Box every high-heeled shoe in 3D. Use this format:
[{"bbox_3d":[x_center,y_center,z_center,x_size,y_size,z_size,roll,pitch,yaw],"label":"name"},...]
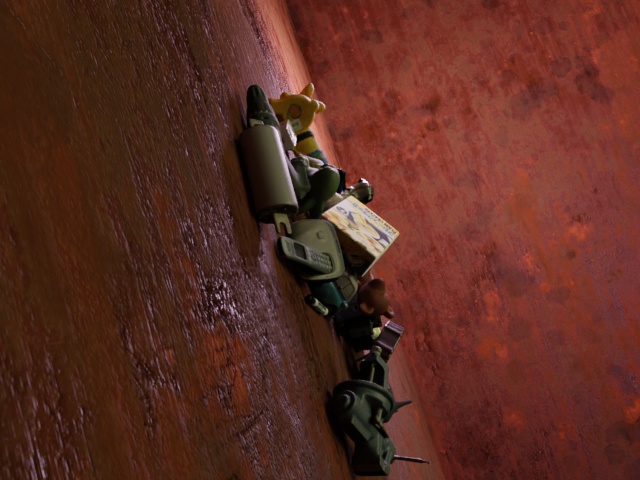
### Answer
[{"bbox_3d":[0.132,0.419,1.373,0.249,0.145,0.086,149,-70,-69],"label":"high-heeled shoe"}]

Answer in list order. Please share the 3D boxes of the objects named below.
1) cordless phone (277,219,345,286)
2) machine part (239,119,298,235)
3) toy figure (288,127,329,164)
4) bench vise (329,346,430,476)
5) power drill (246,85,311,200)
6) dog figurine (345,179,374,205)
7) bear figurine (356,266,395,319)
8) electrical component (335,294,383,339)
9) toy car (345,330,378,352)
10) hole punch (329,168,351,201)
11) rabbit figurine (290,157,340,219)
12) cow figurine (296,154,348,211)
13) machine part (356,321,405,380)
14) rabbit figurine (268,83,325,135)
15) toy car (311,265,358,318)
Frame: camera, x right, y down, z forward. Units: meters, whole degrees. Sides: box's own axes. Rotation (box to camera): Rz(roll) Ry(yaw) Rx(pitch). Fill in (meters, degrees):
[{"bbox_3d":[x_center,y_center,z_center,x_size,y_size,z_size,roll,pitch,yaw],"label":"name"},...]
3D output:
[{"bbox_3d":[-0.037,0.009,1.088,0.184,0.089,0.147,30,39,-51],"label":"cordless phone"},{"bbox_3d":[-0.095,-0.119,0.970,0.079,0.079,0.243,50,23,-67],"label":"machine part"},{"bbox_3d":[-0.030,-0.245,1.526,0.180,0.089,0.082,54,1,4],"label":"toy figure"},{"bbox_3d":[0.106,0.325,1.055,0.223,0.129,0.241,45,39,-26],"label":"bench vise"},{"bbox_3d":[-0.090,-0.192,1.152,0.207,0.086,0.232,64,12,-60],"label":"power drill"},{"bbox_3d":[0.083,-0.101,1.676,0.121,0.191,0.172,60,16,-53],"label":"dog figurine"},{"bbox_3d":[0.116,0.097,1.313,0.120,0.131,0.196,13,21,-30],"label":"bear figurine"},{"bbox_3d":[0.095,0.187,1.361,0.134,0.115,0.058,-102,173,-51],"label":"electrical component"},{"bbox_3d":[0.113,0.258,1.469,0.201,0.074,0.056,58,19,-57],"label":"toy car"},{"bbox_3d":[0.017,-0.153,1.603,0.115,0.142,0.092,80,20,-65],"label":"hole punch"},{"bbox_3d":[-0.018,-0.124,1.268,0.159,0.121,0.170,-68,-161,-7],"label":"rabbit figurine"},{"bbox_3d":[0.006,-0.136,1.446,0.085,0.127,0.194,-54,140,-25],"label":"cow figurine"},{"bbox_3d":[0.153,0.292,1.376,0.056,0.179,0.179,29,0,13],"label":"machine part"},{"bbox_3d":[-0.075,-0.356,1.456,0.121,0.162,0.173,56,-5,-18],"label":"rabbit figurine"},{"bbox_3d":[0.033,0.092,1.235,0.109,0.103,0.161,-98,168,-55],"label":"toy car"}]
